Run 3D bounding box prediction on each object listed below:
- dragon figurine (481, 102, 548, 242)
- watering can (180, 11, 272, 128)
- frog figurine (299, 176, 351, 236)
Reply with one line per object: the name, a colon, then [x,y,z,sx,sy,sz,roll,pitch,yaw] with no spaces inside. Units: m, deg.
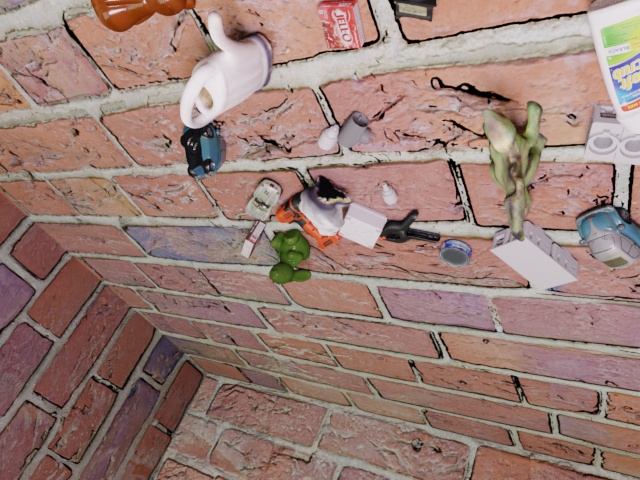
dragon figurine: [0.374,-0.105,0.998,0.122,0.248,0.402,-4,136,30]
watering can: [-0.181,-0.351,1.041,0.104,0.228,0.341,45,146,1]
frog figurine: [0.004,-0.069,1.379,0.138,0.125,0.156,27,132,11]
